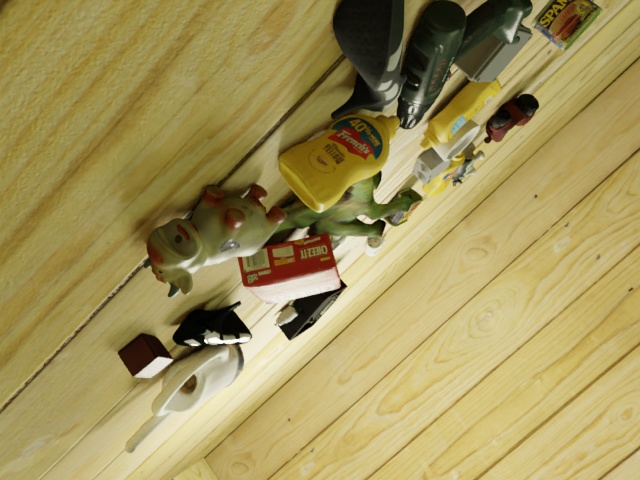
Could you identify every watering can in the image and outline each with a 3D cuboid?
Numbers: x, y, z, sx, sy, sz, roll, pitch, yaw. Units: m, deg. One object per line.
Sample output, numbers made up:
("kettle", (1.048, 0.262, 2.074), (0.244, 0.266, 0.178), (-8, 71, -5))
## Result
("watering can", (-0.301, 0.340, 1.175), (0.342, 0.105, 0.226), (-51, 164, 24))

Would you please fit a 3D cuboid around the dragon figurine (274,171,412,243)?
("dragon figurine", (0.003, -0.047, 0.927), (0.243, 0.124, 0.403), (-1, 147, -42))
